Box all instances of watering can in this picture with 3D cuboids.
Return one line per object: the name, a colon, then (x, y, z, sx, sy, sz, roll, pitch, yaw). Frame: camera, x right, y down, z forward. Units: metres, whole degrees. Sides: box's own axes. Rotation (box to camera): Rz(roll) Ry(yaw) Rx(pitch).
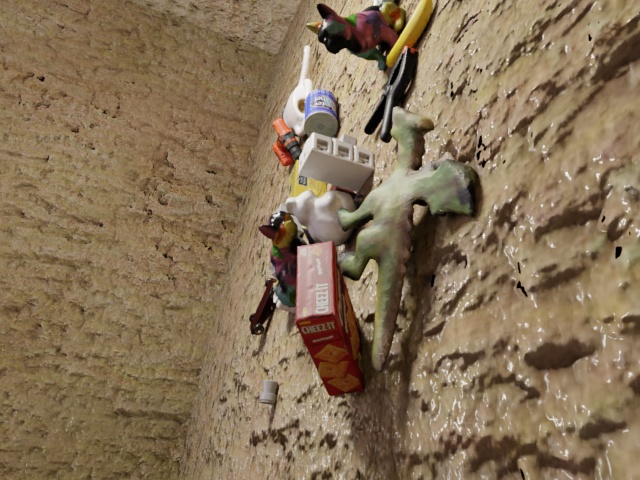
watering can: (-0.070, -0.539, 1.953, 0.221, 0.104, 0.353, 139, 135, -64)

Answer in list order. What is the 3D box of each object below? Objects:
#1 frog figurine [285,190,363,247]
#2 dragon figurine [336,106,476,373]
frog figurine: (0.003, -0.057, 1.141, 0.134, 0.159, 0.126, 124, 155, -49)
dragon figurine: (0.139, -0.030, 0.787, 0.238, 0.122, 0.419, -43, 42, 47)
